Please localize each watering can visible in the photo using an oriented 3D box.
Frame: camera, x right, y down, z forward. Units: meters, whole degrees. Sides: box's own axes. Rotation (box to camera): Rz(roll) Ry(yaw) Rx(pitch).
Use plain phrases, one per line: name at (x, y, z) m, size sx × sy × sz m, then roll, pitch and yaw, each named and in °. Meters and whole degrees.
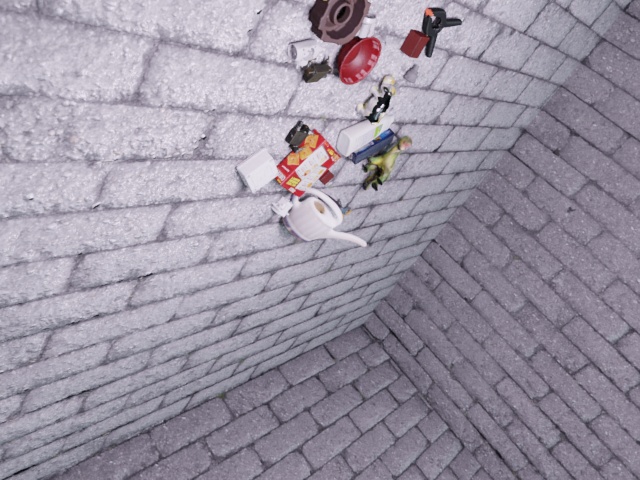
watering can at (0.002, -0.056, 1.989) m, size 0.221 × 0.344 × 0.106 m, roll -31°, pitch -158°, yaw 33°

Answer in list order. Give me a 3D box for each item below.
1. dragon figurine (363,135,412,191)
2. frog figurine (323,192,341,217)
dragon figurine at (0.295, -0.330, 2.149) m, size 0.244 × 0.122 × 0.407 m, roll -40°, pitch 178°, yaw -9°
frog figurine at (0.006, -0.105, 2.093) m, size 0.159 × 0.123 × 0.137 m, roll -57°, pitch 175°, yaw 6°
